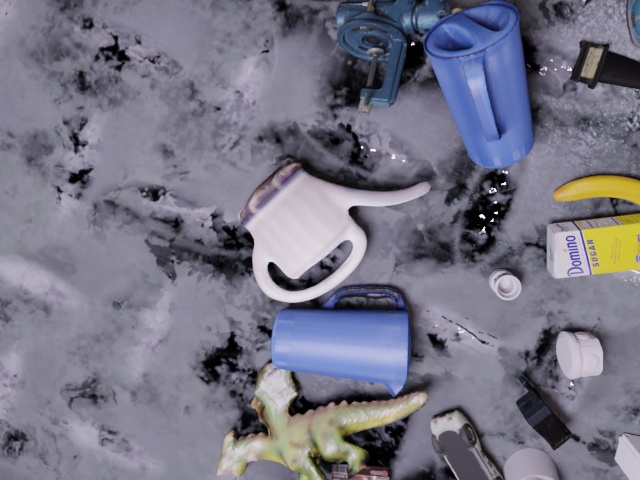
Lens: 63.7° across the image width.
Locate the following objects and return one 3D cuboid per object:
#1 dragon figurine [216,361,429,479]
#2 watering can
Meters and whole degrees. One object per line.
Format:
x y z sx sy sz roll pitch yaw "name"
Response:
-0.025 0.326 0.958 0.408 0.244 0.122 -42 -7 8 "dragon figurine"
0.003 -0.046 0.905 0.345 0.224 0.105 -42 1 10 "watering can"
